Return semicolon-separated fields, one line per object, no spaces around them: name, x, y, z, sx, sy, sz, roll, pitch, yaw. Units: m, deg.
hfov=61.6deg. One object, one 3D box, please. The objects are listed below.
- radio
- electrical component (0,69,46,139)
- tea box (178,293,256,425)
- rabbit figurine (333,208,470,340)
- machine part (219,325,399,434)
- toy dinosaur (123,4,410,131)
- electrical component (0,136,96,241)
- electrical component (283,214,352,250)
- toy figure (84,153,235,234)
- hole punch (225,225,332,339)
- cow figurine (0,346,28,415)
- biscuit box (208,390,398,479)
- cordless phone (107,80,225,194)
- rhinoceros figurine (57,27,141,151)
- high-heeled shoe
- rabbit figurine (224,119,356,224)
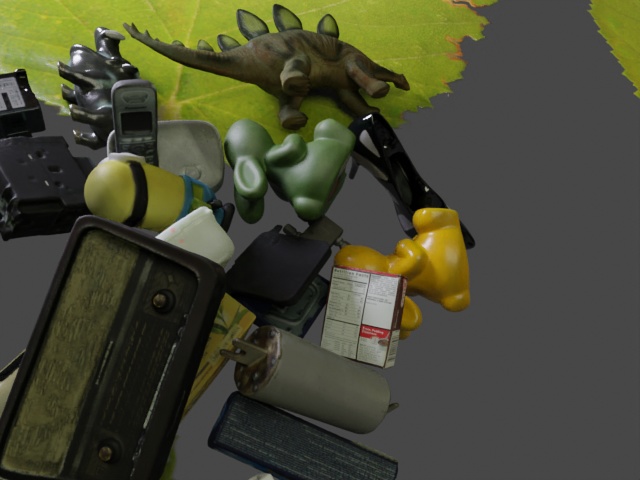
radio;-0.175;0.106;0.465;0.131;0.073;0.229;19;87;-1
electrical component;-0.401;-0.160;0.696;0.075;0.047;0.119;-16;67;-24
tea box;-0.150;0.140;0.581;0.068;0.098;0.169;35;56;2
rabbit figurine;0.105;0.049;0.722;0.173;0.121;0.162;-1;71;-3
machine part;-0.005;0.157;0.591;0.243;0.079;0.079;30;53;-34
toy dinosaur;-0.052;-0.274;0.843;0.471;0.105;0.199;-4;56;-30
electrical component;-0.325;-0.066;0.636;0.115;0.058;0.134;54;31;11
electrical component;-0.002;-0.002;0.751;0.094;0.021;0.063;37;58;5
toy figure;-0.188;-0.044;0.646;0.180;0.082;0.089;26;28;-40
hole punch;-0.049;0.057;0.675;0.116;0.092;0.142;14;50;28
cow figurine;-0.282;0.139;0.551;0.195;0.085;0.127;-37;83;-29
biscuit box;-0.020;0.235;0.592;0.203;0.059;0.063;26;59;-3
cordless phone;-0.189;-0.131;0.667;0.146;0.184;0.089;-9;61;-21
rhinoceros figurine;-0.300;-0.214;0.743;0.112;0.073;0.190;-7;65;-20
high-heeled shoe;0.141;-0.084;0.769;0.249;0.145;0.086;30;58;2
rabbit figurine;-0.059;-0.094;0.732;0.170;0.121;0.159;25;62;7
